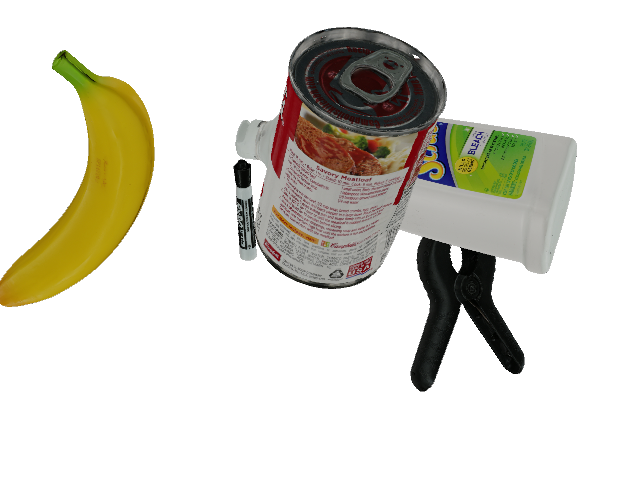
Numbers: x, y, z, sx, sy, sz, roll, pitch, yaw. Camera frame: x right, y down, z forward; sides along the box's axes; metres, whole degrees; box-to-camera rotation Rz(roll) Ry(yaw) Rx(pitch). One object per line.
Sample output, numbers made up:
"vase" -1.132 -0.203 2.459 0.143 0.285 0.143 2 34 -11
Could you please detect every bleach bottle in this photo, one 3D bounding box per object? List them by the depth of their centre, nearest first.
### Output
"bleach bottle" 0.054 -0.050 0.787 0.251 0.102 0.068 12 -40 18

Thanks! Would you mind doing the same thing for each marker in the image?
"marker" -0.081 -0.033 1.150 0.020 0.121 0.020 -1 34 1

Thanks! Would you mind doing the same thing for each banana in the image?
"banana" -0.140 -0.026 0.628 0.069 0.198 0.037 19 38 -10

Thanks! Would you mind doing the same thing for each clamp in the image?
"clamp" 0.117 0.051 0.946 0.120 0.171 0.039 -16 1 -36

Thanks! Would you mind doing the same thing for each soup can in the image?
"soup can" 0.011 -0.035 0.482 0.068 0.068 0.102 0 -41 -15

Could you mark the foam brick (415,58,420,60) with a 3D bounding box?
"foam brick" 0.056 -0.147 1.009 0.078 0.051 0.053 5 14 3
